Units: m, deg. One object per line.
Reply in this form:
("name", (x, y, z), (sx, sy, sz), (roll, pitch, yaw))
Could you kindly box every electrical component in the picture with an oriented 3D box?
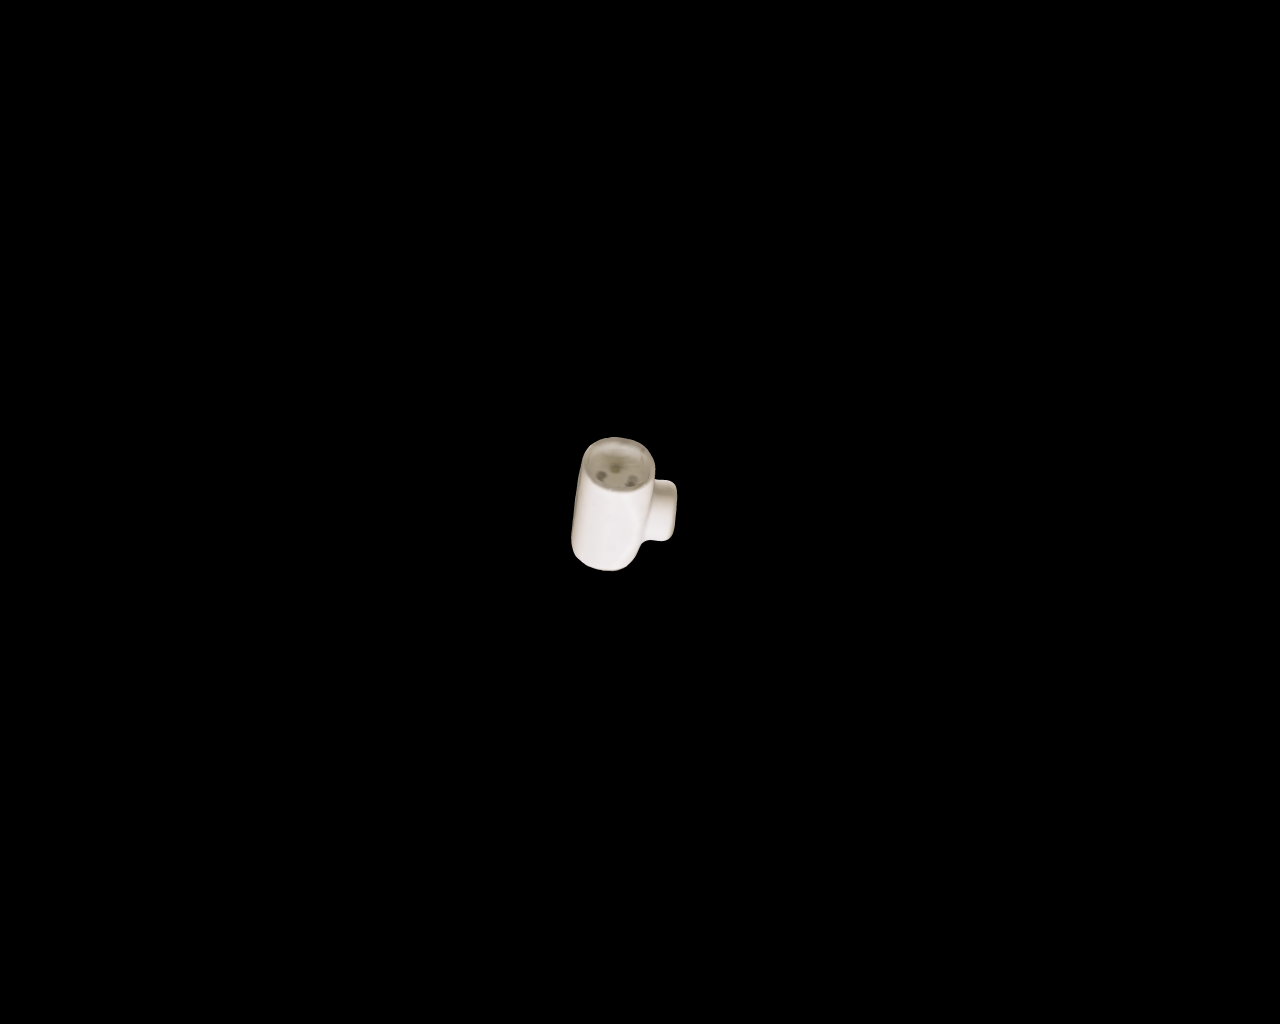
("electrical component", (0.001, -0.003, 0.650), (0.079, 0.044, 0.077), (5, -40, -6))
